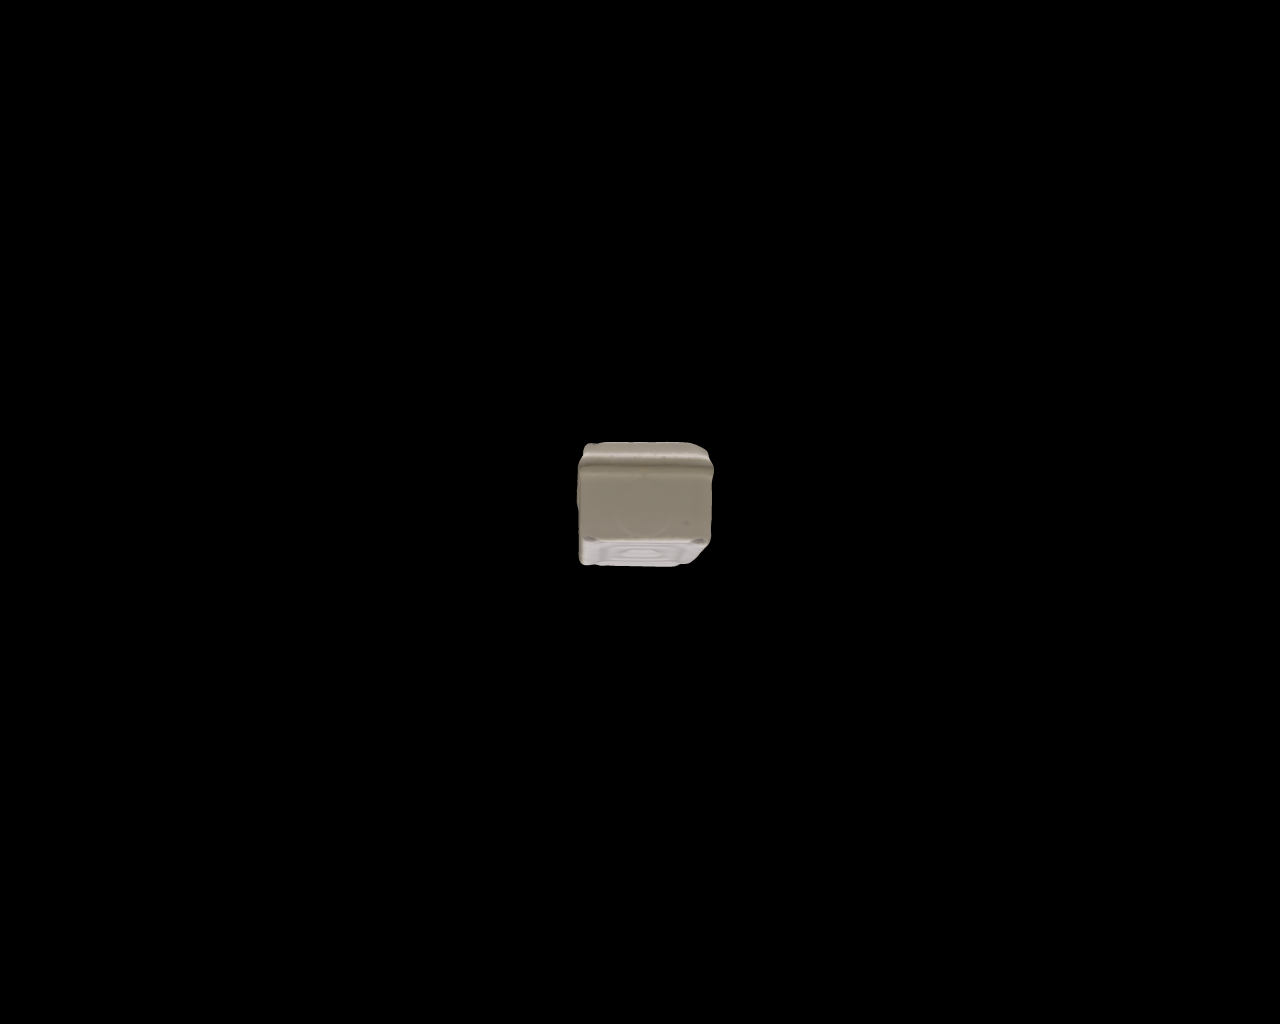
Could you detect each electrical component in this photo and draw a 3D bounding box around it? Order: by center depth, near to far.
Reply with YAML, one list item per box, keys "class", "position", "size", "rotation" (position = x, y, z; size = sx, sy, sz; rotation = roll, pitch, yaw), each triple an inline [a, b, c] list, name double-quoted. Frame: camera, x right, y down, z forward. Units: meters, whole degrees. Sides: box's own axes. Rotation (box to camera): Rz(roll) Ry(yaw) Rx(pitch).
- class: "electrical component"
  position: [0.001, -0.003, 0.650]
  size: [0.078, 0.057, 0.113]
  rotation: [1, -11, -4]
